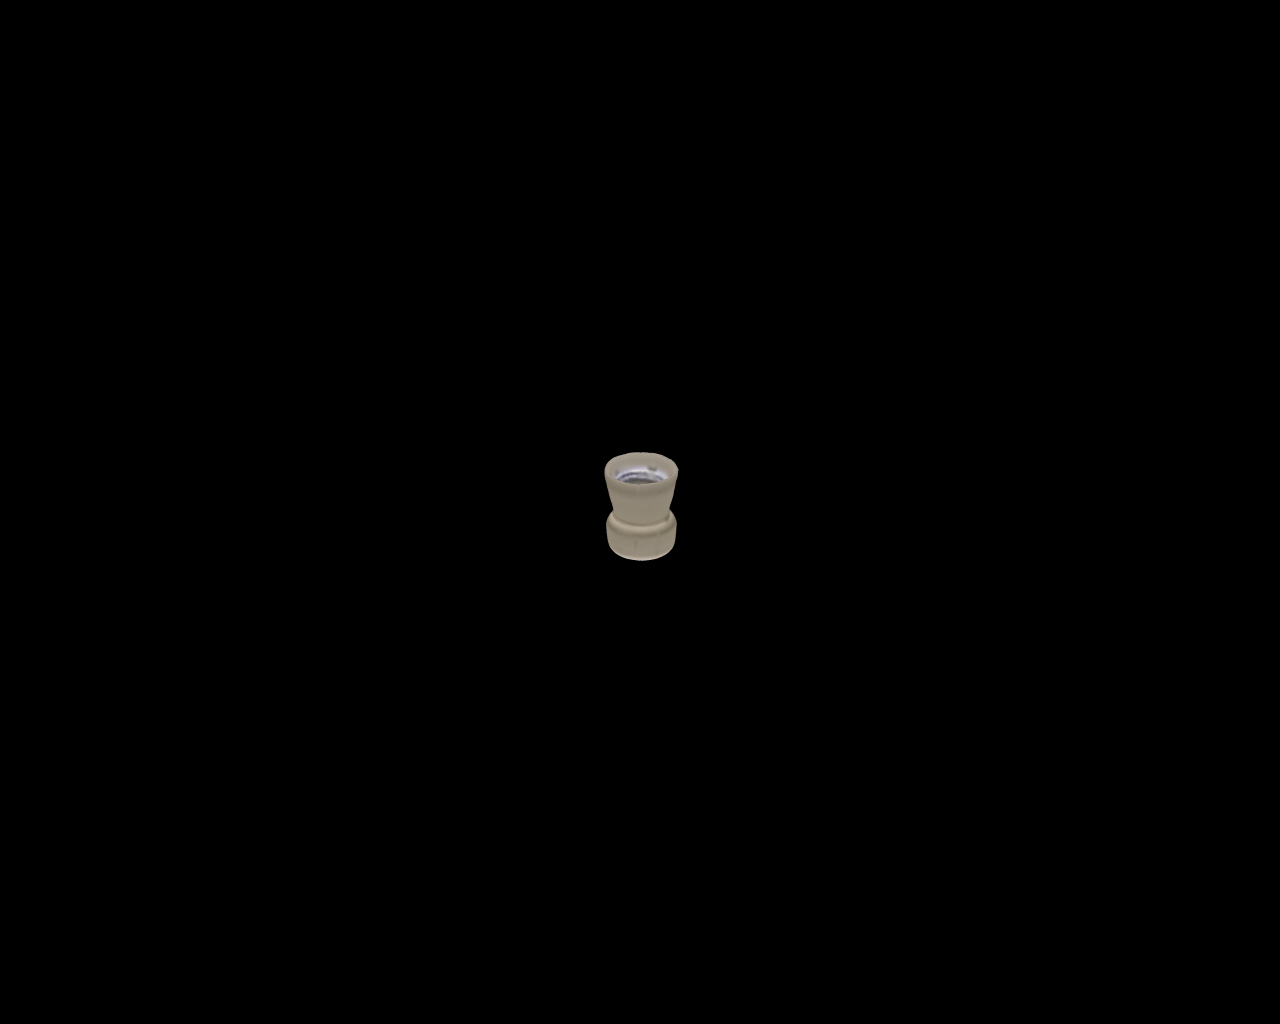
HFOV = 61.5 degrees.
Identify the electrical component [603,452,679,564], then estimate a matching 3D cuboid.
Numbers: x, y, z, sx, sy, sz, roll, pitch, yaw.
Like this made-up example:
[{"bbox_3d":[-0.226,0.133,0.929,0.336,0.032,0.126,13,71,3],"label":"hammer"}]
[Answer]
[{"bbox_3d":[0.001,-0.003,0.650,0.045,0.055,0.045,0,29,0],"label":"electrical component"}]
